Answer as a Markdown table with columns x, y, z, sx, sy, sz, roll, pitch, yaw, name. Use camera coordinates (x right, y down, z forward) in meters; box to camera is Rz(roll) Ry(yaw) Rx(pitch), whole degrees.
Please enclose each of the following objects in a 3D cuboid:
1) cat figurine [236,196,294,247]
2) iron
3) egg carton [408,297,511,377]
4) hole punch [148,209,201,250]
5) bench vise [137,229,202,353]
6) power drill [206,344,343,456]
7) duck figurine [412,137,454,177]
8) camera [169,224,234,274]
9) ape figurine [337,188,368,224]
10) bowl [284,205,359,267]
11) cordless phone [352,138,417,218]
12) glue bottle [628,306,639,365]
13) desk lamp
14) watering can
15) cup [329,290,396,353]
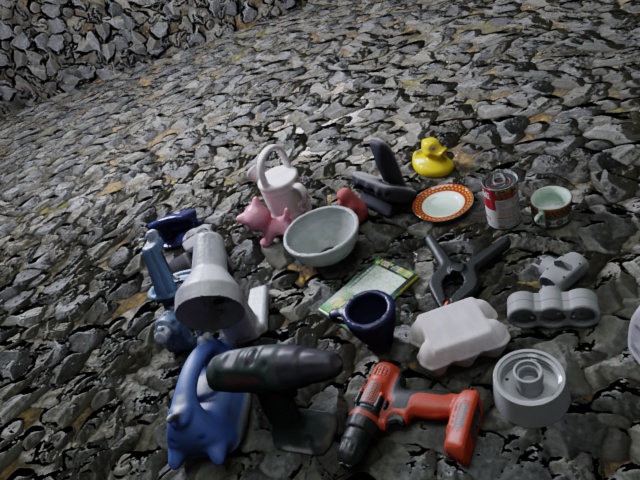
| x | y | z | sx | sy | sz | roll | pitch | yaw | name |
| --- | --- | --- | --- | --- | --- | --- | --- | --- | --- |
| -0.119 | -0.046 | 1.308 | 0.127 | 0.118 | 0.067 | -4 | 40 | 21 | cat figurine |
| -0.192 | 0.242 | 0.961 | 0.118 | 0.142 | 0.258 | -11 | 38 | 14 | iron |
| 0.223 | 0.156 | 0.928 | 0.150 | 0.069 | 0.107 | -20 | 37 | 1 | egg carton |
| -0.367 | -0.042 | 1.445 | 0.108 | 0.091 | 0.101 | -15 | 37 | 9 | hole punch |
| -0.286 | 0.097 | 1.122 | 0.121 | 0.220 | 0.207 | -23 | 37 | -3 | bench vise |
| -0.048 | 0.230 | 0.849 | 0.229 | 0.209 | 0.076 | -2 | 41 | 24 | power drill |
| 0.260 | -0.202 | 1.346 | 0.104 | 0.086 | 0.078 | 20 | 53 | 41 | duck figurine |
| -0.285 | 0.037 | 1.298 | 0.137 | 0.101 | 0.142 | -30 | 38 | -12 | camera |
| 0.064 | -0.078 | 1.281 | 0.076 | 0.092 | 0.078 | 1 | 42 | 27 | ape figurine |
| 0.011 | 0.004 | 1.217 | 0.167 | 0.075 | 0.167 | -13 | 37 | 11 | bowl |
| 0.129 | -0.157 | 1.270 | 0.094 | 0.185 | 0.147 | -40 | 41 | -24 | cordless phone |
| 0.456 | 0.113 | 0.781 | 0.037 | 0.173 | 0.078 | -18 | 37 | 5 | glue bottle |
| -0.182 | 0.103 | 1.070 | 0.118 | 0.214 | 0.203 | -15 | 37 | 8 | desk lamp |
| -0.101 | -0.134 | 1.345 | 0.172 | 0.194 | 0.101 | -1 | 41 | 25 | watering can |
| 0.080 | 0.149 | 0.985 | 0.117 | 0.095 | 0.091 | -7 | 39 | 19 | cup |
